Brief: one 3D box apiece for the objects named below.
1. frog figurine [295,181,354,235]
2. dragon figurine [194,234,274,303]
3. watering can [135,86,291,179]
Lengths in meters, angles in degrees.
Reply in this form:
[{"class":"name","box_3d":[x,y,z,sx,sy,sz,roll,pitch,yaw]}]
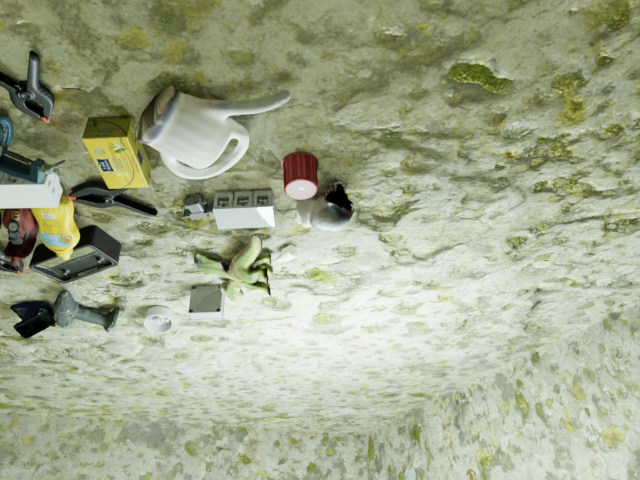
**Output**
[{"class":"frog figurine","box_3d":[0.004,-0.067,1.322,0.121,0.141,0.157,37,129,-22]},{"class":"dragon figurine","box_3d":[-0.265,0.082,1.552,0.243,0.125,0.401,3,145,5]},{"class":"watering can","box_3d":[-0.237,-0.243,1.062,0.222,0.106,0.342,24,137,-33]}]
